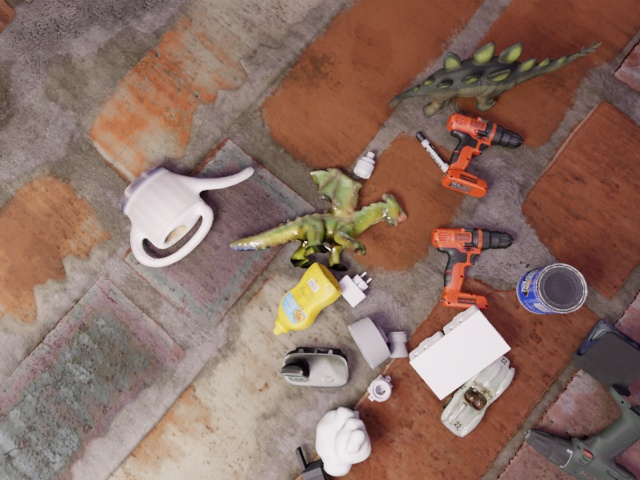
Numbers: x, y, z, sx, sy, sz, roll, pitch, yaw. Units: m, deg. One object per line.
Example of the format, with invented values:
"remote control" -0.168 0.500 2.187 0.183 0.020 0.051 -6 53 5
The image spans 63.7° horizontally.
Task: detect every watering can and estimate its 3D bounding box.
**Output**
"watering can" -0.338 -0.099 1.246 0.226 0.103 0.349 42 86 11

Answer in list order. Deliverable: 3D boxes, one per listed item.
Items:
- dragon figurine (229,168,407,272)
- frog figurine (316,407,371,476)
"dragon figurine" 0.004 -0.062 1.233 0.410 0.120 0.248 8 63 4
"frog figurine" 0.045 0.428 1.085 0.123 0.158 0.138 18 83 9
